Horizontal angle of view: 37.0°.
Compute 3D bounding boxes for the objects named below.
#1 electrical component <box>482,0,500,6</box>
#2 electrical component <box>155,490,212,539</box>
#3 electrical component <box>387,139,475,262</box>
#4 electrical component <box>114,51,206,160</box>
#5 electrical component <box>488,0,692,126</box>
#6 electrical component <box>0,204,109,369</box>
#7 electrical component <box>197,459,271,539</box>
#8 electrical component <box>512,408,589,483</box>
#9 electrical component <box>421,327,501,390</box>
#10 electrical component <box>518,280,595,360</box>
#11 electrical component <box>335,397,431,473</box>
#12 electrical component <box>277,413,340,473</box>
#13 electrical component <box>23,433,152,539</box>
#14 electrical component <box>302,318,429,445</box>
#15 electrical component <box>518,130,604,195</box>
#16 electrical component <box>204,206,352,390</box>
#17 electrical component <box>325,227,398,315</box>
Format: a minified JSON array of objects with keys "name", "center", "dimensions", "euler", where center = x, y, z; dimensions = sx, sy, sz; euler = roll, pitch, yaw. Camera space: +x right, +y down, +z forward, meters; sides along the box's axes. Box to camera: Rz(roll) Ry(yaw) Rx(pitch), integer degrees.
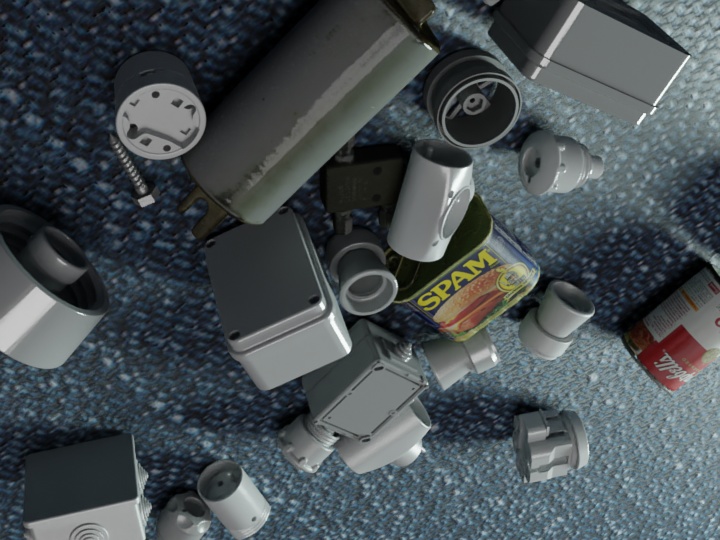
[{"name":"electrical component","center":[0.093,-0.219,0.646],"dimensions":[0.096,0.061,0.061],"euler":[-33,132,11]},{"name":"electrical component","center":[-0.163,0.231,0.965],"dimensions":[0.043,0.043,0.062],"euler":[19,122,-31]},{"name":"electrical component","center":[0.059,-0.055,0.780],"dimensions":[0.079,0.044,0.077],"euler":[-35,147,-53]},{"name":"electrical component","center":[-0.128,-0.105,0.679],"dimensions":[0.055,0.047,0.055],"euler":[-10,132,-11]},{"name":"electrical component","center":[0.151,-0.150,0.715],"dimensions":[0.113,0.078,0.057],"euler":[16,120,-30]},{"name":"electrical component","center":[-0.214,0.005,0.709],"dimensions":[0.060,0.108,0.108],"euler":[-42,130,11]},{"name":"electrical component","center":[-0.110,0.209,0.964],"dimensions":[0.043,0.043,0.081],"euler":[-24,134,2]},{"name":"electrical component","center":[0.180,0.164,1.015],"dimensions":[0.057,0.058,0.078],"euler":[-10,132,-7]},{"name":"electrical component","center":[0.085,0.070,0.908],"dimensions":[0.055,0.045,0.045],"euler":[-25,133,3]},{"name":"electrical component","center":[0.165,0.043,0.912],"dimensions":[0.045,0.045,0.055],"euler":[13,125,-28]},{"name":"electrical component","center":[0.029,0.150,0.960],"dimensions":[0.077,0.043,0.079],"euler":[-36,132,13]},{"name":"electrical component","center":[-0.038,0.141,0.929],"dimensions":[0.062,0.048,0.048],"euler":[-44,129,11]},{"name":"electrical component","center":[-0.221,0.184,0.868],"dimensions":[0.100,0.099,0.048],"euler":[-11,120,-10]},{"name":"electrical component","center":[0.007,0.085,0.883],"dimensions":[0.062,0.061,0.096],"euler":[29,116,-36]},{"name":"electrical component","center":[0.153,-0.078,0.803],"dimensions":[0.062,0.048,0.048],"euler":[1,130,-28]},{"name":"electrical component","center":[-0.061,0.018,0.766],"dimensions":[0.078,0.113,0.057],"euler":[-24,136,3]},{"name":"electrical component","center":[0.000,0.000,0.810],"dimensions":[0.045,0.055,0.045],"euler":[-10,132,-11]}]
